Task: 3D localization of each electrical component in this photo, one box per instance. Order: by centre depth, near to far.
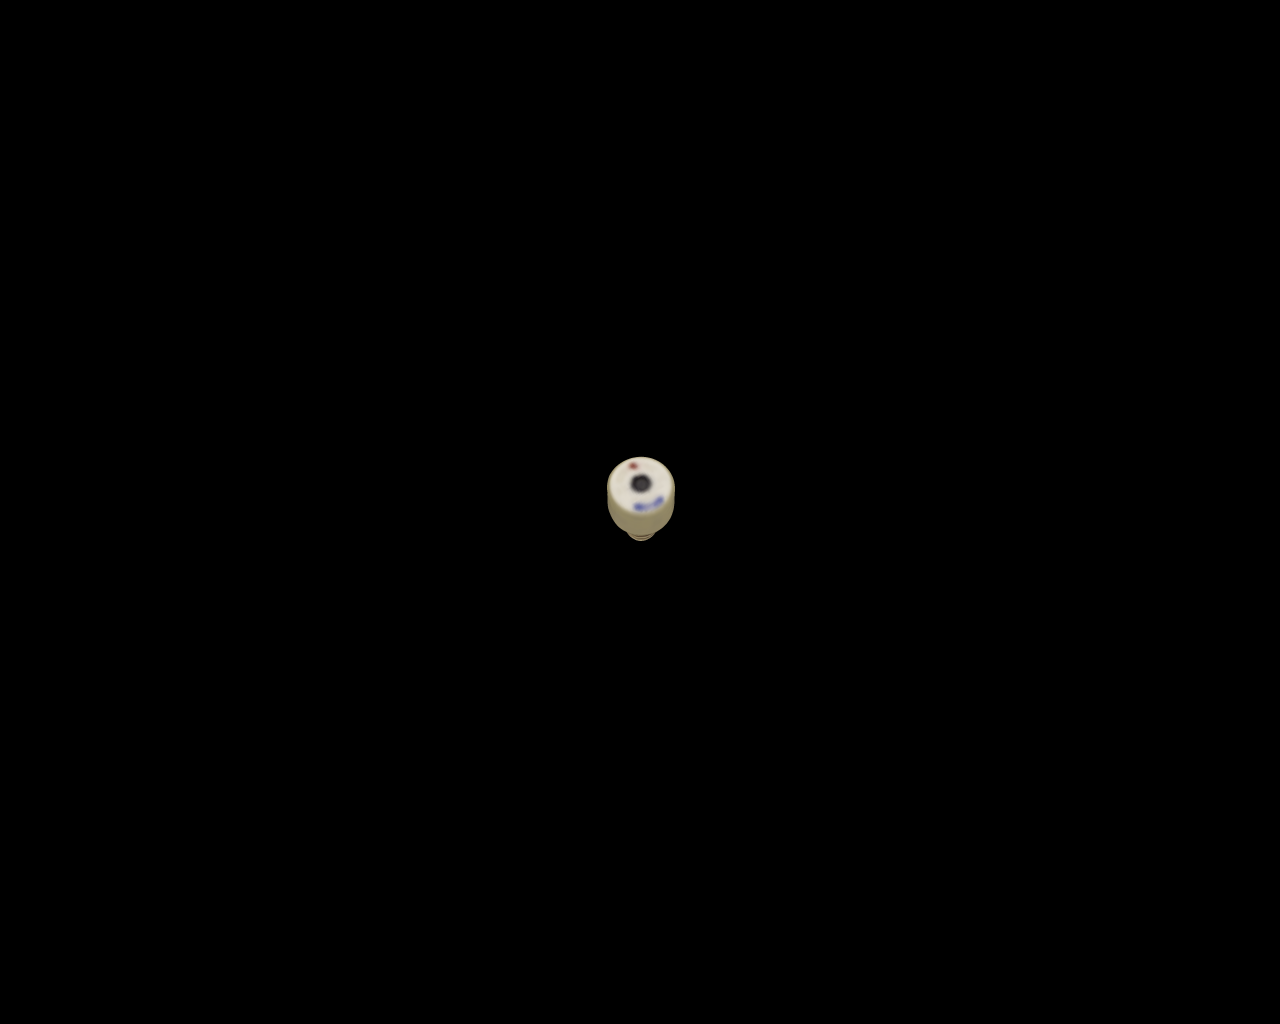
[{"bbox_3d":[0.001,-0.003,0.650,0.040,0.040,0.078,0,-25,0],"label":"electrical component"}]
